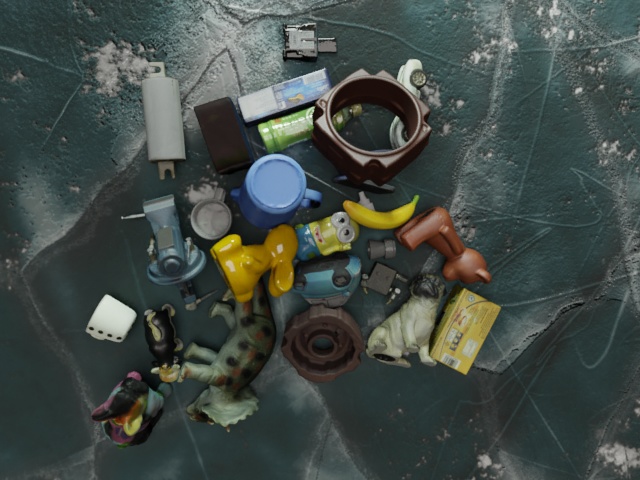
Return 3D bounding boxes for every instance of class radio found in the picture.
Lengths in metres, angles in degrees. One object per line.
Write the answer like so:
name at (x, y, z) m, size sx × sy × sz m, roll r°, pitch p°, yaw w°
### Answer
radio at (-0.182, -0.198, 1.058) m, size 0.073 × 0.230 × 0.131 m, roll -18°, pitch 99°, yaw -2°

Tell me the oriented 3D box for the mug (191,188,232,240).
mug at (-0.220, -0.054, 1.122) m, size 0.081 × 0.107 × 0.109 m, roll 9°, pitch 88°, yaw -5°

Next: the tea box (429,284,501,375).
tea box at (0.311, 0.196, 1.187) m, size 0.098 × 0.068 × 0.169 m, roll 29°, pitch 89°, yaw -5°

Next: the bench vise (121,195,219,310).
bench vise at (-0.299, 0.037, 1.105) m, size 0.129 × 0.224 × 0.240 m, roll -24°, pitch 127°, yaw -18°

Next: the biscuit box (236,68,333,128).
biscuit box at (-0.072, -0.300, 1.141) m, size 0.203 × 0.063 × 0.059 m, roll -19°, pitch 93°, yaw -3°

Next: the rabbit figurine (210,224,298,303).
rabbit figurine at (-0.112, 0.038, 1.069) m, size 0.173 × 0.122 × 0.162 m, roll -32°, pitch 85°, yaw -20°

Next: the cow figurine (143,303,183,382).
cow figurine at (-0.329, 0.225, 1.134) m, size 0.068 × 0.098 × 0.167 m, roll -12°, pitch 94°, yaw -9°

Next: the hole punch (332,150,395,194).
hole punch at (0.096, -0.150, 1.129) m, size 0.116 × 0.142 × 0.092 m, roll 9°, pitch 94°, yaw -17°

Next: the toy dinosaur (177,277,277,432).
toy dinosaur at (-0.167, 0.226, 1.140) m, size 0.192 × 0.131 × 0.404 m, roll 33°, pitch 86°, yaw -17°

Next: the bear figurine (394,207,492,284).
bear figurine at (0.267, 0.031, 1.155) m, size 0.132 × 0.120 × 0.195 m, roll -33°, pitch 100°, yaw 2°

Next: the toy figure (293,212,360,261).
toy figure at (-0.004, -0.007, 1.153) m, size 0.180 × 0.089 × 0.082 m, roll -23°, pitch 109°, yaw 6°

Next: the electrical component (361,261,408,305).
electrical component at (0.136, 0.093, 1.182) m, size 0.102 × 0.045 × 0.078 m, roll 31°, pitch 92°, yaw -5°

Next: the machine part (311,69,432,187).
machine part at (0.099, -0.222, 1.048) m, size 0.201 × 0.087 × 0.201 m, roll -40°, pitch 75°, yaw -20°

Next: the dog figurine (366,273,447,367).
dog figurine at (0.186, 0.169, 1.180) m, size 0.173 × 0.121 × 0.190 m, roll -4°, pitch 55°, yaw 29°

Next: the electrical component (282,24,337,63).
electrical component at (-0.022, -0.418, 1.146) m, size 0.119 × 0.048 × 0.074 m, roll 3°, pitch 94°, yaw -2°

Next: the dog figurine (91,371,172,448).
dog figurine at (-0.390, 0.354, 1.077) m, size 0.108 × 0.219 × 0.191 m, roll 26°, pitch 90°, yaw -1°

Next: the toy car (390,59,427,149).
toy car at (0.185, -0.282, 1.152) m, size 0.056 × 0.073 × 0.201 m, roll 8°, pitch 92°, yaw -8°

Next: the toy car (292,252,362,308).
toy car at (0.016, 0.096, 1.149) m, size 0.162 × 0.109 × 0.102 m, roll -12°, pitch 111°, yaw 6°

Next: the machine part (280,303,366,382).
machine part at (0.007, 0.218, 1.145) m, size 0.179 × 0.056 × 0.179 m, roll 1°, pitch 117°, yaw 1°

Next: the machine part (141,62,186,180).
machine part at (-0.325, -0.247, 1.120) m, size 0.079 × 0.079 × 0.243 m, roll -4°, pitch 92°, yaw -3°
